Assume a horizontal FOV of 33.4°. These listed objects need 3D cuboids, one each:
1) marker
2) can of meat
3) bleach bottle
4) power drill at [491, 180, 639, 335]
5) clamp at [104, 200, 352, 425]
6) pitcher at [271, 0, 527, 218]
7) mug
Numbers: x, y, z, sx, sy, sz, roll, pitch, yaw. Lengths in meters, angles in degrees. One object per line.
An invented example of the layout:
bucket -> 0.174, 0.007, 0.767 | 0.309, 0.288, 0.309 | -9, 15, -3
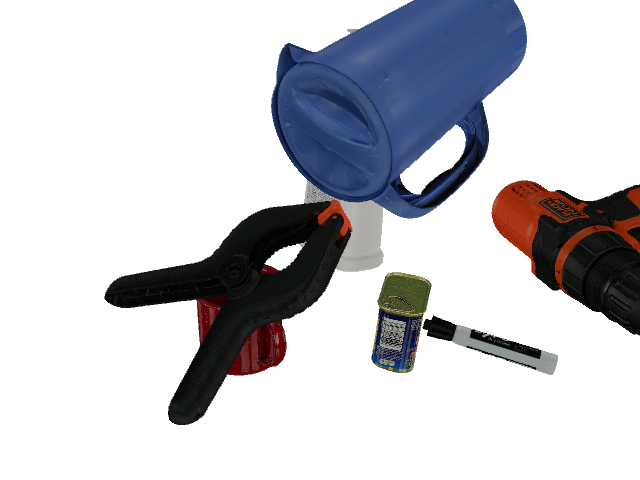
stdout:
marker -> 0.150, 0.092, 0.948 | 0.121, 0.020, 0.020 | 18, 2, 6
can of meat -> 0.096, 0.099, 1.286 | 0.057, 0.084, 0.102 | 11, 25, 7
bleach bottle -> 0.034, -0.100, 1.157 | 0.067, 0.251, 0.103 | -9, 25, -36
power drill -> 0.236, -0.004, 0.732 | 0.187, 0.057, 0.185 | -11, 29, -18
clamp -> -0.051, 0.039, 0.688 | 0.171, 0.120, 0.039 | -29, -28, 5
pitcher -> 0.087, -0.138, 0.963 | 0.145, 0.149, 0.242 | 21, 45, 36
mug -> -0.070, 0.082, 1.032 | 0.093, 0.081, 0.117 | -21, 34, -35
